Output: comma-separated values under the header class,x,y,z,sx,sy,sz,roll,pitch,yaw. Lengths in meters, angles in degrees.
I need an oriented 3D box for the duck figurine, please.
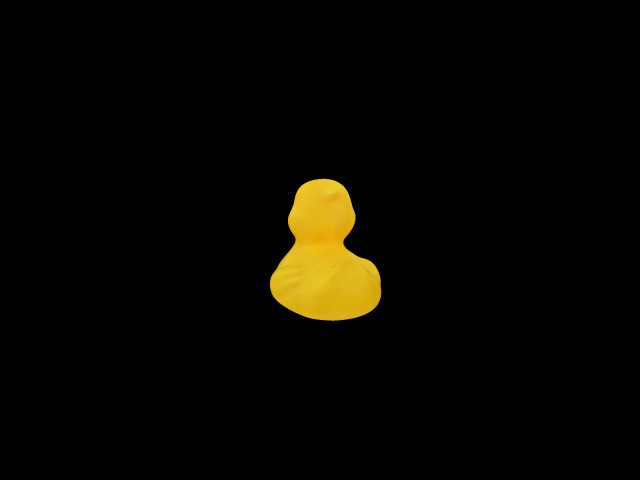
class,x,y,z,sx,sy,sz,roll,pitch,yaw
duck figurine,0.004,0.001,0.400,0.078,0.086,0.104,-6,17,-18
